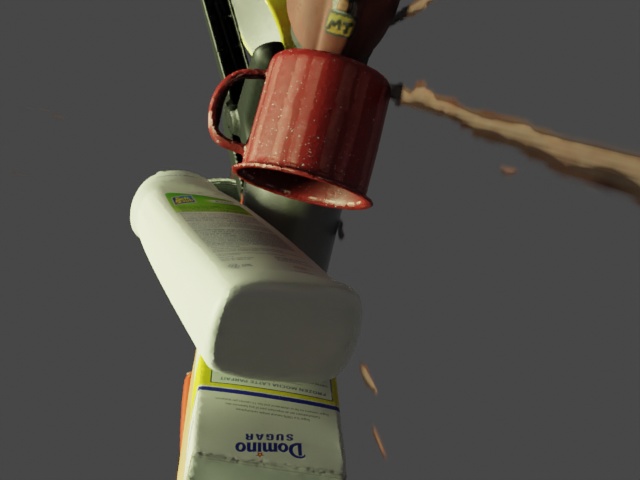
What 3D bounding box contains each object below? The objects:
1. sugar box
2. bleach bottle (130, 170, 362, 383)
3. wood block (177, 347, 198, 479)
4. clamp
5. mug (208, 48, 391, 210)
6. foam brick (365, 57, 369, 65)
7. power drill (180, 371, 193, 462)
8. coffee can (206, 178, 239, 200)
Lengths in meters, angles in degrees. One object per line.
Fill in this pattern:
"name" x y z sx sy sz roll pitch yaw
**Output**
"sugar box" -0.036 0.103 0.687 0.176 0.093 0.048 -92 14 -59
"bleach bottle" -0.067 0.008 0.735 0.251 0.102 0.068 47 125 58
"wood block" -0.052 0.156 0.741 0.206 0.090 0.090 -92 14 -55
"clamp" -0.065 -0.118 0.917 0.210 0.036 0.165 90 159 -43
"mug" -0.013 -0.074 0.685 0.093 0.117 0.081 123 161 -82
"foam brick" 0.012 -0.162 0.836 0.078 0.053 0.051 -90 12 -46
"power drill" -0.100 0.225 1.030 0.188 0.057 0.184 94 175 -54
"coffee can" -0.109 0.018 1.159 0.103 0.103 0.140 -92 -3 -57
